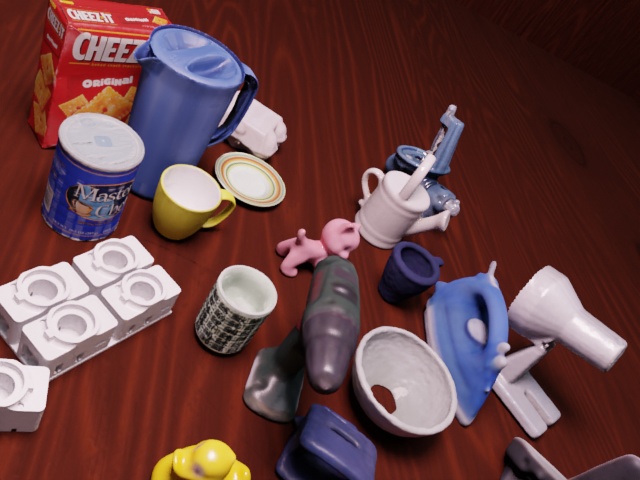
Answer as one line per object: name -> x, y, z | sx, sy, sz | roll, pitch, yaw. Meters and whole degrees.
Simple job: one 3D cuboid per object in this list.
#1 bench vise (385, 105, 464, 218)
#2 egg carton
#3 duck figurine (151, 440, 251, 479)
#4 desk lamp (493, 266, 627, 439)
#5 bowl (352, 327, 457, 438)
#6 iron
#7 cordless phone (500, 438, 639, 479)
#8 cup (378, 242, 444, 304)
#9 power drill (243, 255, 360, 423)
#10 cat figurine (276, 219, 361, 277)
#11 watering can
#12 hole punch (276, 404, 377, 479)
bench vise -> 0.246, -0.152, 1.177 | 0.122, 0.219, 0.207 | -20, 64, -46
egg carton -> -0.138, -0.215, 1.075 | 0.150, 0.069, 0.107 | 33, 38, -4
duck figurine -> -0.117, 0.244, 0.607 | 0.105, 0.086, 0.077 | 16, 42, -24
desk lamp -> 0.374, 0.178, 0.941 | 0.118, 0.213, 0.203 | -14, 60, -44
bowl -> 0.108, 0.213, 0.817 | 0.168, 0.074, 0.167 | 21, 41, -19
iron -> 0.260, 0.158, 0.934 | 0.119, 0.141, 0.258 | 22, 40, -17
cordless phone -> 0.360, 0.323, 0.804 | 0.147, 0.185, 0.094 | 42, 39, 7
cup -> 0.153, 0.063, 0.988 | 0.118, 0.095, 0.091 | -5, 54, -40
power drill -> -0.015, 0.133, 0.699 | 0.076, 0.208, 0.229 | 27, 39, -11
cat figurine -> 0.008, 0.003, 0.922 | 0.128, 0.117, 0.067 | 5, 48, -33
watering can -> 0.160, -0.077, 1.057 | 0.173, 0.194, 0.101 | 25, 39, -13
hole punch -> 0.015, 0.253, 0.693 | 0.108, 0.091, 0.101 | 36, 38, 0
